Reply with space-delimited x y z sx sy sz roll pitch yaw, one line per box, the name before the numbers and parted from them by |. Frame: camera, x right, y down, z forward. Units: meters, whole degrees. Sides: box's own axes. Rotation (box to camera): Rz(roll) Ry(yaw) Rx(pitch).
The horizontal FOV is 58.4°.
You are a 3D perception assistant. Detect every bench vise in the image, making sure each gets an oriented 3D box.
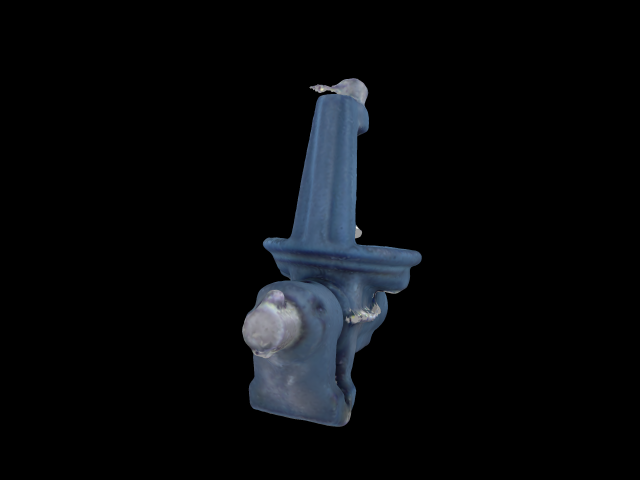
bench vise | 0.016 0.002 0.399 0.121 0.220 0.207 0 16 2
